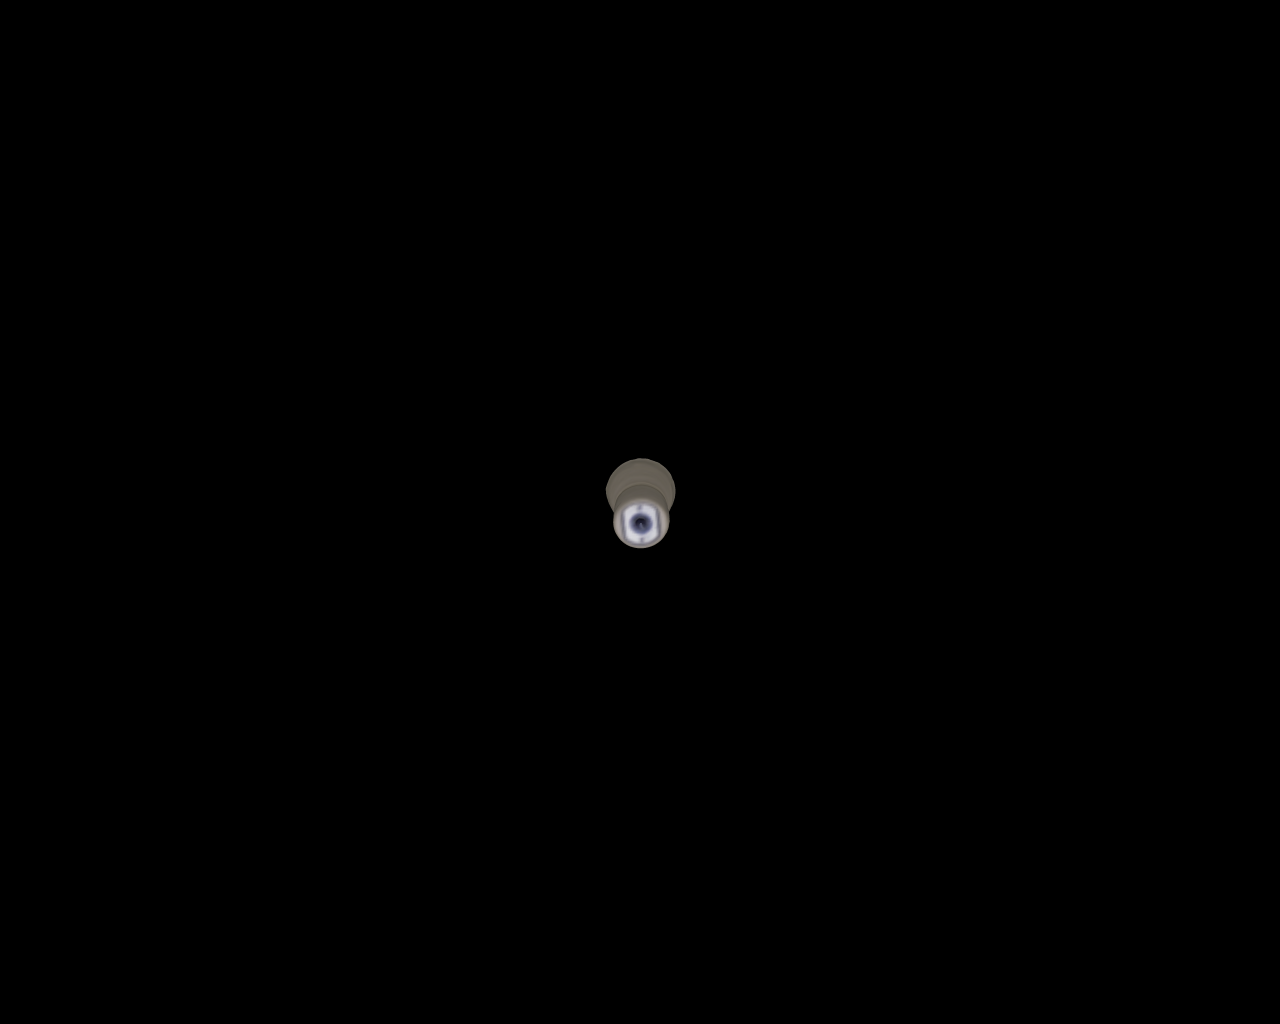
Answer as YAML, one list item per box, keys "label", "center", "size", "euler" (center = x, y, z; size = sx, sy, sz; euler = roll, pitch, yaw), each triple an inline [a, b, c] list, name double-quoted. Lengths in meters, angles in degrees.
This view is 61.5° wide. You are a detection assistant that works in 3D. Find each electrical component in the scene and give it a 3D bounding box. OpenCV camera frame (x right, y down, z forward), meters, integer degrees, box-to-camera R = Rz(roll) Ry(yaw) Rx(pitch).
- label: "electrical component"
  center: [0.001, -0.003, 0.650]
  size: [0.044, 0.044, 0.065]
  euler: [0, 20, 0]
